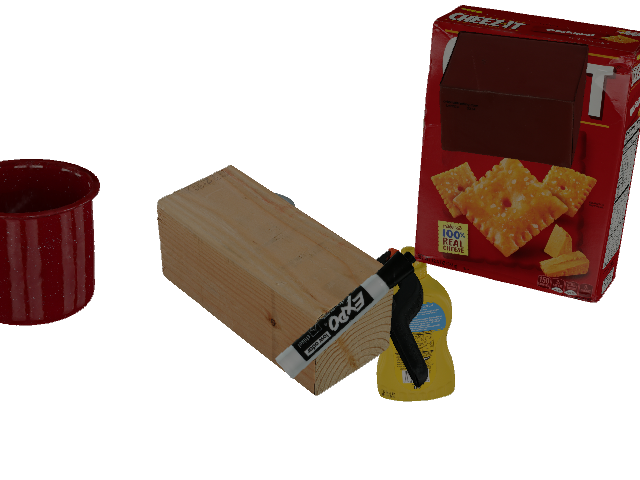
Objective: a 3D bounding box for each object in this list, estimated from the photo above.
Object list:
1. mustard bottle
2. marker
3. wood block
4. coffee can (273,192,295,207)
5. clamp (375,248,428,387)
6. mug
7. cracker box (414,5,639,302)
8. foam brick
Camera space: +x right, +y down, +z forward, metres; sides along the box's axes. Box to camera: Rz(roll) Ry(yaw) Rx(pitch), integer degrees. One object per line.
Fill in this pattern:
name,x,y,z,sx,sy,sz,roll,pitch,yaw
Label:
mustard bottle,0.112,0.099,1.295,0.096,0.192,0.058,-3,21,5
marker,0.020,0.050,0.747,0.121,0.020,0.020,-41,6,-7
wood block,-0.043,0.029,0.924,0.090,0.091,0.206,-30,48,-33
coffee can,-0.091,0.012,1.519,0.103,0.140,0.103,3,24,-2
clamp,0.069,0.080,1.083,0.120,0.171,0.039,16,-38,16
mug,-0.197,0.004,0.680,0.117,0.081,0.093,-15,31,-33
cracker box,0.168,-0.069,0.869,0.164,0.214,0.072,14,29,24
foam brick,0.112,-0.082,0.617,0.078,0.051,0.053,11,-39,17
